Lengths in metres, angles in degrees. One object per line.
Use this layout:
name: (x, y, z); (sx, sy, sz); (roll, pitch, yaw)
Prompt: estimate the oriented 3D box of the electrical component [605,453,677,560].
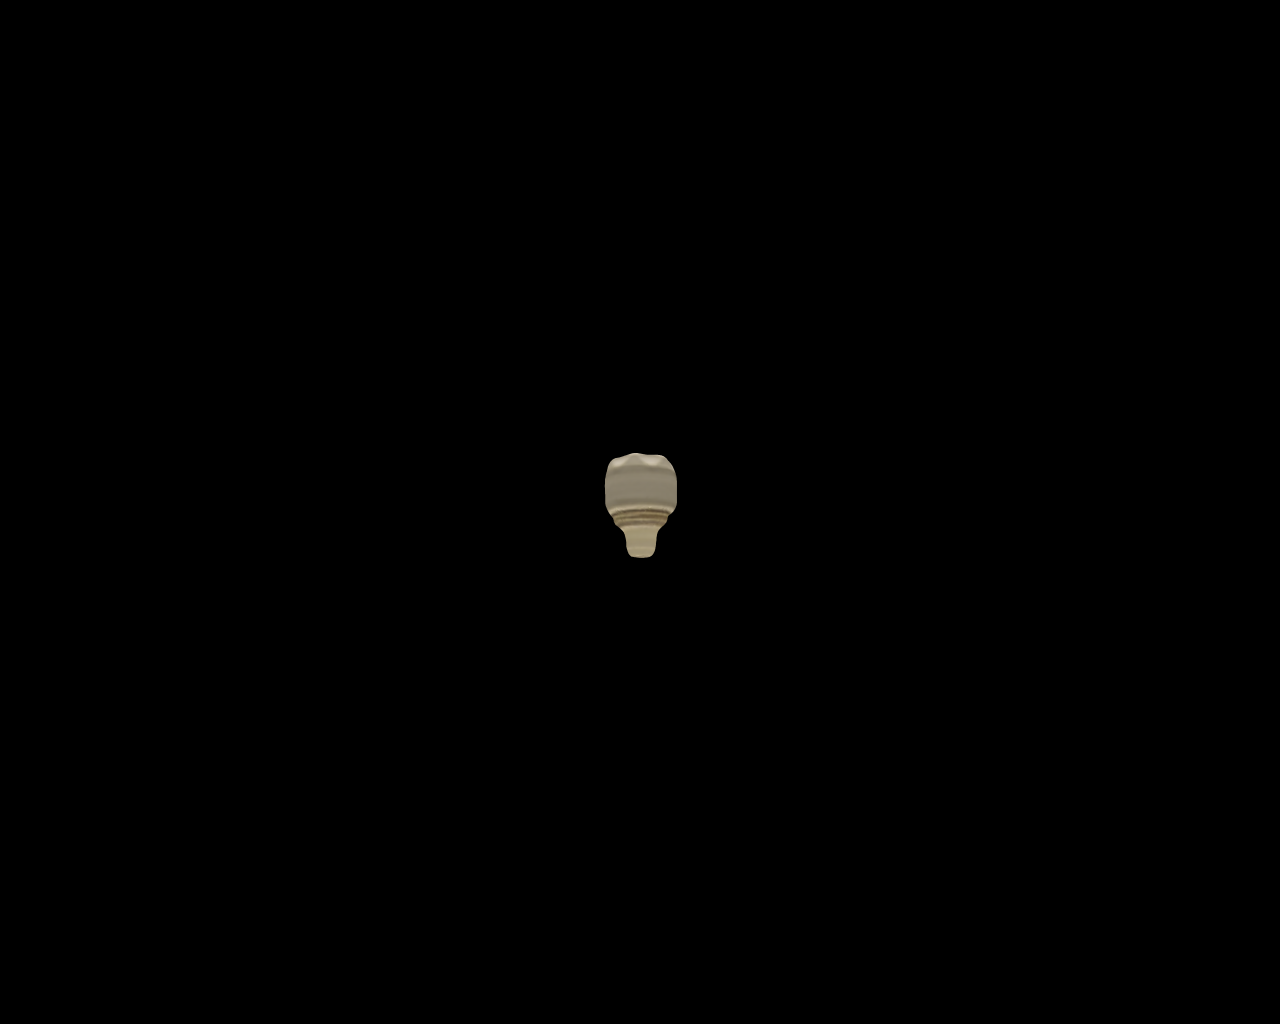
electrical component: (0.001, -0.003, 0.650); (0.043, 0.062, 0.043); (0, -10, 0)
